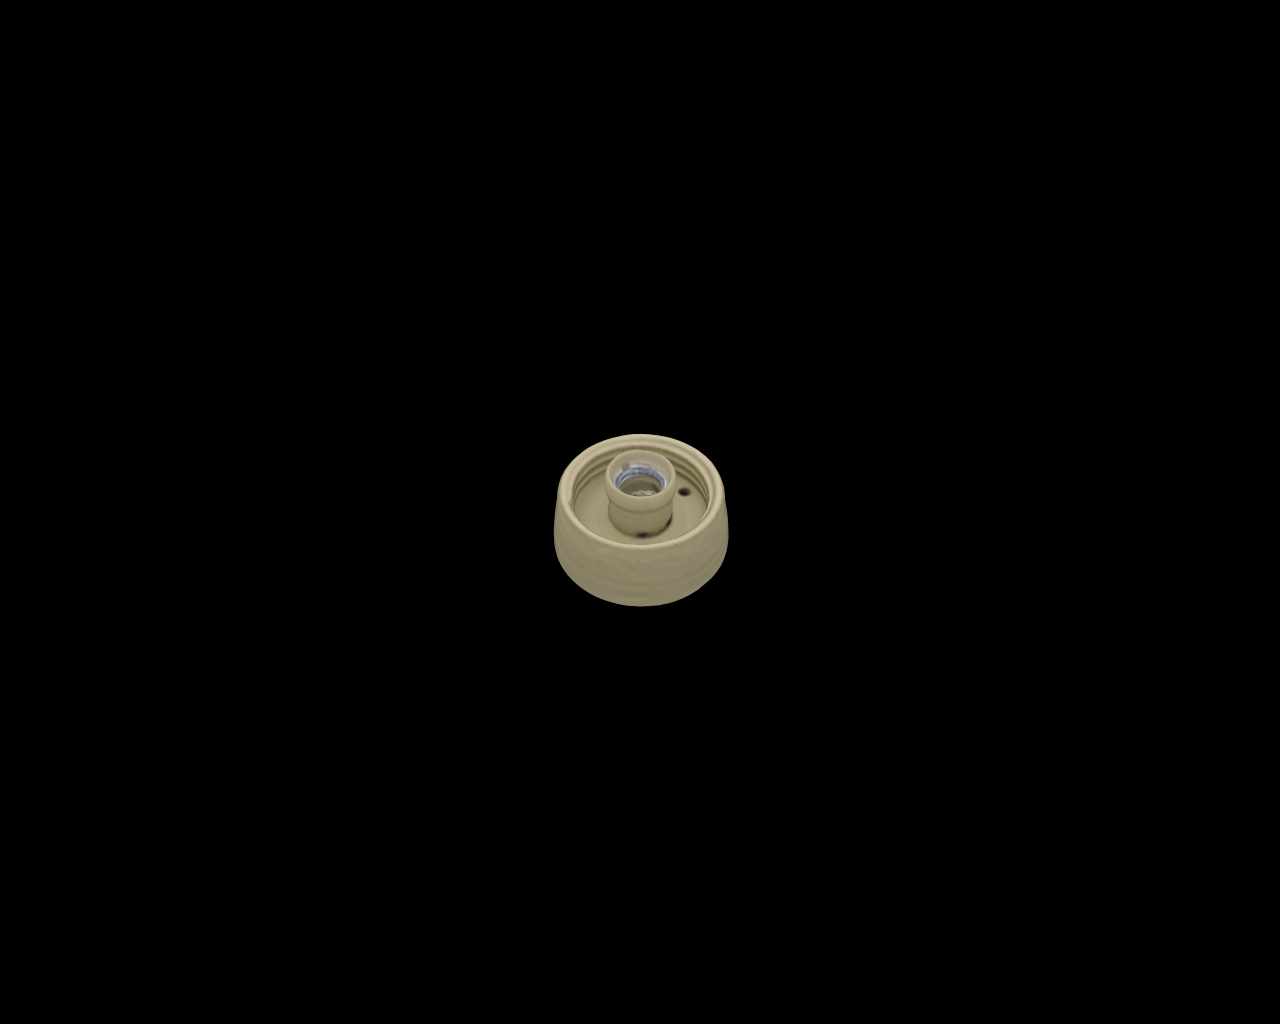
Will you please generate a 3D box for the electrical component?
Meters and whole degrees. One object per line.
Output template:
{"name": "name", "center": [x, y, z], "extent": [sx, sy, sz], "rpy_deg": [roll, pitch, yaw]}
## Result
{"name": "electrical component", "center": [0.001, -0.003, 0.650], "extent": [0.108, 0.108, 0.060], "rpy_deg": [0, -43, 0]}
